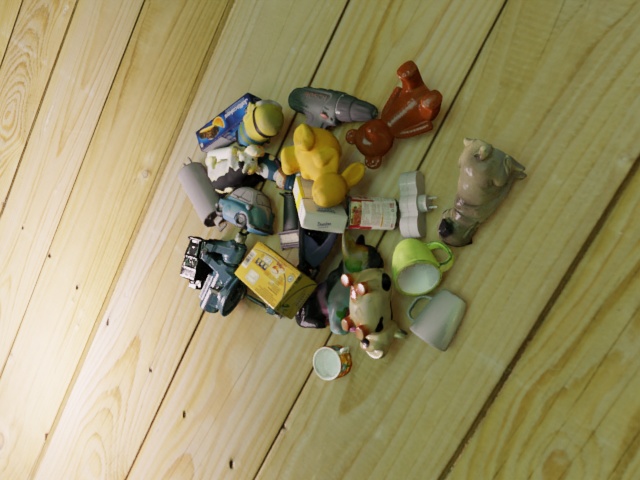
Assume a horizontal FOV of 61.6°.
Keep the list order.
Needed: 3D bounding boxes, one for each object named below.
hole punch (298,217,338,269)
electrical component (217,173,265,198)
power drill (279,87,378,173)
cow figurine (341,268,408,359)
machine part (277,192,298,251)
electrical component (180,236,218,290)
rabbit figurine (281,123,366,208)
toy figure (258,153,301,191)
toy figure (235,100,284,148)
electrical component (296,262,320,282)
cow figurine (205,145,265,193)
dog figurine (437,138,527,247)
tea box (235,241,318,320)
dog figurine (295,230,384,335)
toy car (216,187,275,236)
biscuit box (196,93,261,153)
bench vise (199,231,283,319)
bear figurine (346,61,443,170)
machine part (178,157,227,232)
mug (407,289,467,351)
[{"bbox_3d":[-0.002,-0.004,1.191,0.092,0.142,0.115,5,112,-1],"label":"hole punch"},{"bbox_3d":[-0.207,-0.148,1.376,0.119,0.047,0.075,-41,65,24],"label":"electrical component"},{"bbox_3d":[0.002,-0.245,1.233,0.232,0.086,0.207,31,107,30],"label":"power drill"},{"bbox_3d":[0.111,0.148,1.074,0.086,0.127,0.194,23,123,52],"label":"cow figurine"},{"bbox_3d":[-0.071,-0.048,1.288,0.084,0.039,0.138,-12,81,40],"label":"machine part"},{"bbox_3d":[-0.294,0.061,1.375,0.058,0.115,0.134,14,92,35],"label":"electrical component"},{"bbox_3d":[0.009,-0.135,1.120,0.122,0.162,0.173,-45,48,36],"label":"rabbit figurine"},{"bbox_3d":[-0.101,-0.160,1.304,0.058,0.064,0.155,-43,57,-12],"label":"toy figure"},{"bbox_3d":[-0.145,-0.271,1.302,0.180,0.082,0.089,-30,81,53],"label":"toy figure"},{"bbox_3d":[-0.035,0.089,1.237,0.078,0.045,0.102,49,120,42],"label":"electrical component"},{"bbox_3d":[-0.201,-0.172,1.301,0.167,0.068,0.098,-13,81,38],"label":"cow figurine"},{"bbox_3d":[0.276,-0.077,0.992,0.121,0.172,0.190,38,99,40],"label":"dog figurine"},{"bbox_3d":[-0.097,0.084,1.163,0.098,0.068,0.170,-53,46,-1],"label":"tea box"},{"bbox_3d":[0.042,0.089,1.165,0.192,0.108,0.219,5,84,35],"label":"dog figurine"},{"bbox_3d":[-0.173,-0.077,1.319,0.162,0.109,0.103,28,93,35],"label":"toy car"},{"bbox_3d":[-0.231,-0.299,1.397,0.203,0.059,0.063,-28,71,27],"label":"biscuit box"},{"bbox_3d":[-0.183,0.104,1.305,0.241,0.129,0.223,29,92,10],"label":"bench vise"},{"bbox_3d":[0.144,-0.246,1.097,0.196,0.132,0.120,-33,73,7],"label":"bear figurine"},{"bbox_3d":[-0.309,-0.120,1.423,0.079,0.079,0.243,-42,66,23],"label":"machine part"},{"bbox_3d":[0.231,0.146,1.058,0.110,0.080,0.107,38,96,42],"label":"mug"}]
